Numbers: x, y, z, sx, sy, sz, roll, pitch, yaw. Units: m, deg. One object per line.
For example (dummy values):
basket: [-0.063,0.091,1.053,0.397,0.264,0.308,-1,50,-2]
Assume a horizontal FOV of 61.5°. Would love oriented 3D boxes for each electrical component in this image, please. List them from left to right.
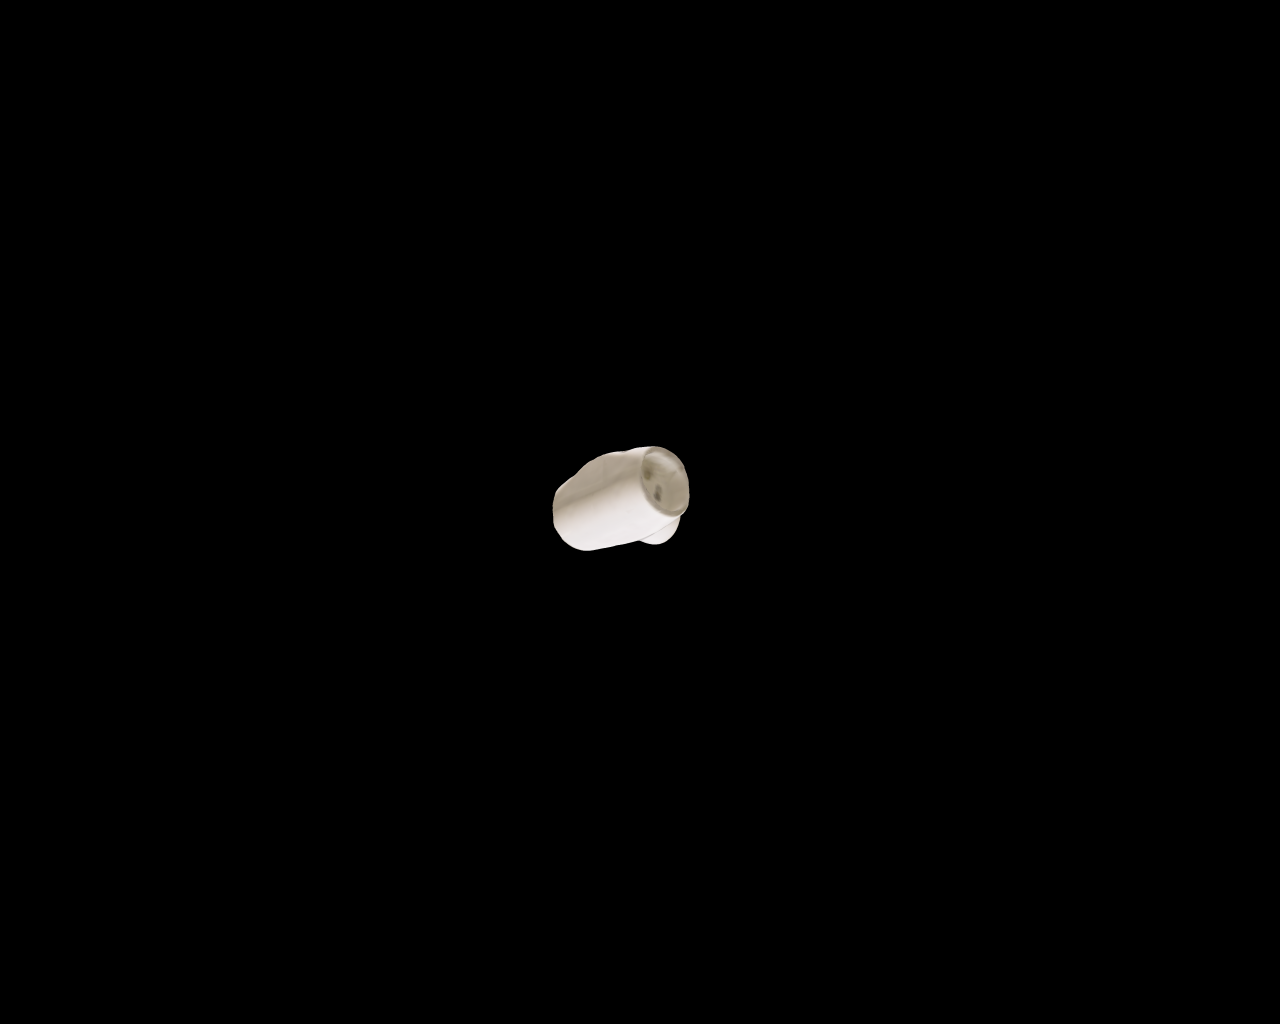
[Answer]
electrical component: [0.001,-0.003,0.650,0.079,0.044,0.077,21,-31,-40]
